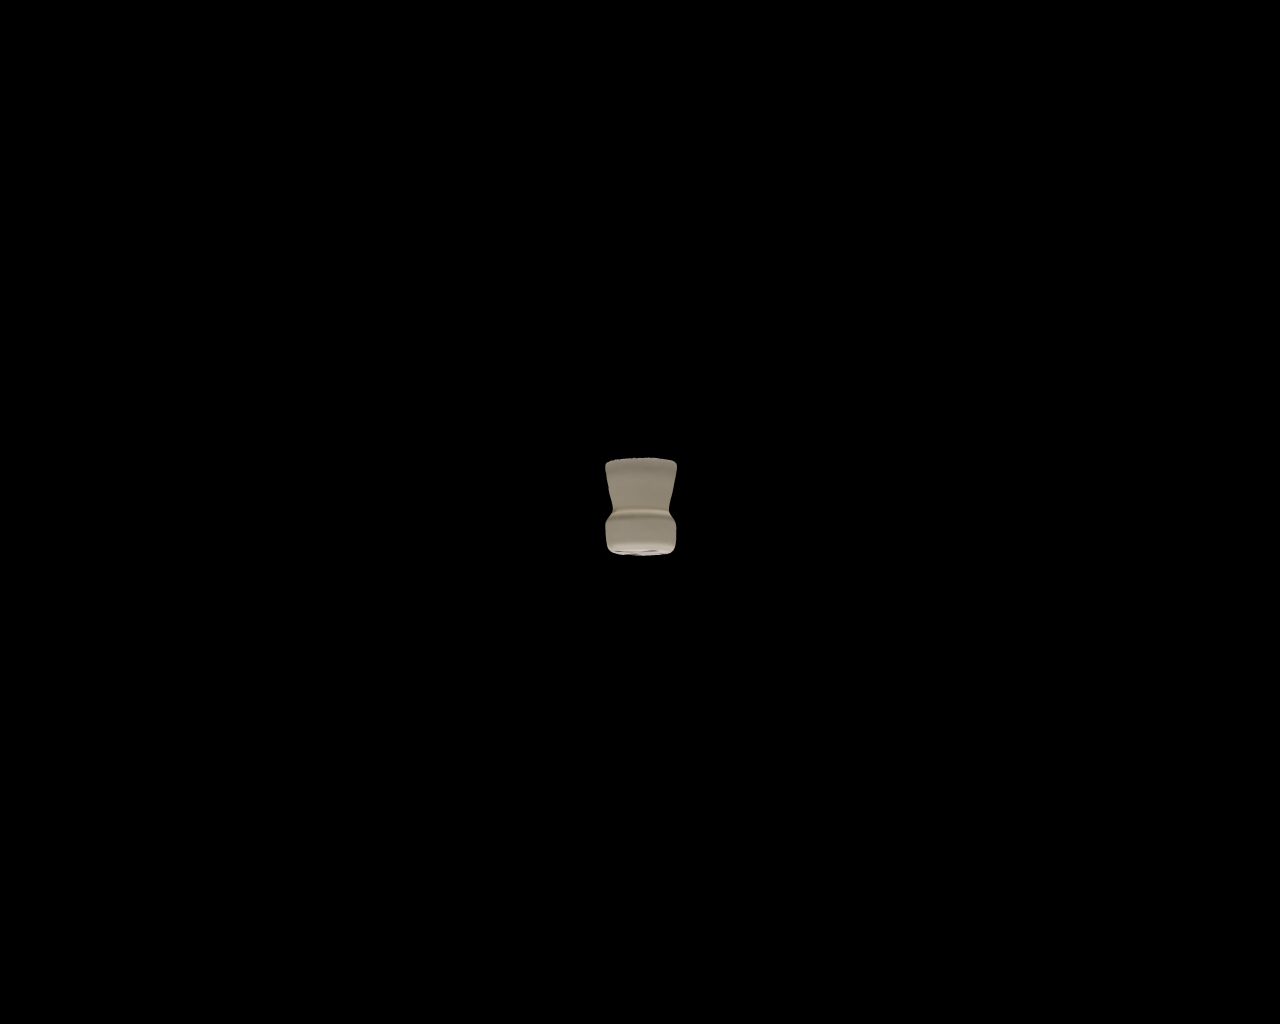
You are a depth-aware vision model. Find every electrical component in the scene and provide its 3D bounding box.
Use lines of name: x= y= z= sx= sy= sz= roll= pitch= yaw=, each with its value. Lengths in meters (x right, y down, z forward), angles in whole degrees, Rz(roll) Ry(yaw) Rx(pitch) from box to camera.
electrical component: x=0.001 y=-0.003 z=0.650 sx=0.045 sy=0.055 sz=0.045 roll=0 pitch=-7 yaw=0
